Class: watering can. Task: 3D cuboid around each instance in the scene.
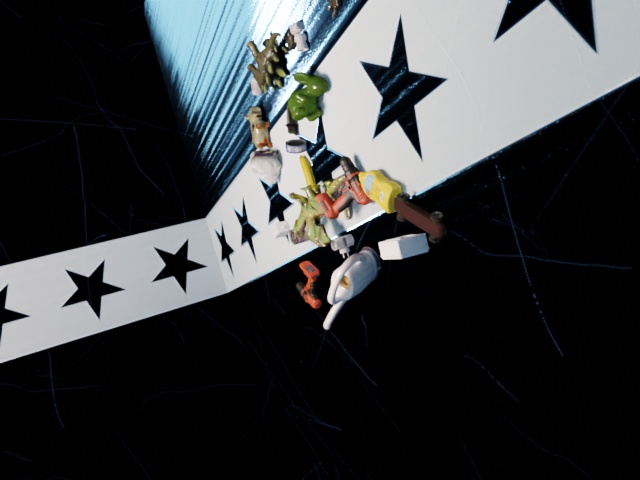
[{"bbox_3d":[0.102,0.157,1.785,0.105,0.339,0.227,38,50,24],"label":"watering can"}]

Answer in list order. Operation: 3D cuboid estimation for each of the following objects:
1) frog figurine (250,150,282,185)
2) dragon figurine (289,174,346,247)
[{"bbox_3d":[-0.242,-0.322,2.326,0.138,0.158,0.124,-10,14,-16],"label":"frog figurine"},{"bbox_3d":[0.006,-0.097,1.926,0.123,0.243,0.407,-11,-1,-36],"label":"dragon figurine"}]
